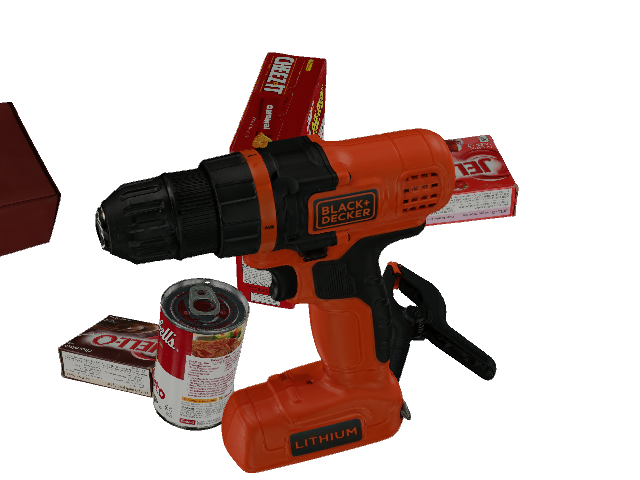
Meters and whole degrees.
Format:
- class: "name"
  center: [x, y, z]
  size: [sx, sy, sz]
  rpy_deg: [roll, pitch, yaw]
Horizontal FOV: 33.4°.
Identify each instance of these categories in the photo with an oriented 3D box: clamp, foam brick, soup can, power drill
- class: "clamp"
  center: [0.111, 0.090, 1.115]
  size: [0.120, 0.171, 0.039]
  rpy_deg: [2, -44, -12]
- class: "foam brick"
  center: [-0.199, -0.036, 0.647]
  size: [0.051, 0.078, 0.053]
  rpy_deg: [-18, -28, -32]
- class: "soup can"
  center: [-0.095, 0.090, 0.839]
  size: [0.068, 0.102, 0.068]
  rpy_deg: [7, 33, -5]
- class: "power drill"
  center: [-0.020, 0.035, 0.569]
  size: [0.184, 0.188, 0.057]
  rpy_deg: [-10, 35, -15]

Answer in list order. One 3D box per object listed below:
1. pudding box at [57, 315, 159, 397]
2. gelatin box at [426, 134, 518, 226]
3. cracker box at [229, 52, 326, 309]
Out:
- class: "pudding box"
  center: [-0.193, 0.116, 1.081]
  size: [0.114, 0.039, 0.089]
  rpy_deg: [6, 20, 24]
- class: "gelatin box"
  center: [0.095, -0.045, 0.796]
  size: [0.089, 0.030, 0.073]
  rpy_deg: [-7, 37, -4]
- class: "cracker box"
  center: [-0.043, -0.061, 1.110]
  size: [0.072, 0.164, 0.214]
  rpy_deg: [8, -43, 7]
